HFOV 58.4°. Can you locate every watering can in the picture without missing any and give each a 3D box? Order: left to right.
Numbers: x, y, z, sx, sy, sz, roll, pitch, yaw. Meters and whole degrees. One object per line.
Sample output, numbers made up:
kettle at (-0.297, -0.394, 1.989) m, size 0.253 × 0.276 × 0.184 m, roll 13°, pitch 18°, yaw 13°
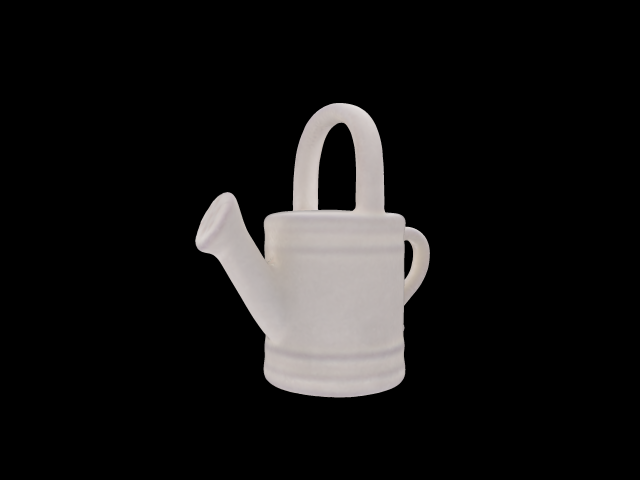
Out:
watering can at (0.005, 0.001, 0.398) m, size 0.100 × 0.194 × 0.173 m, roll 2°, pitch 3°, yaw 38°
